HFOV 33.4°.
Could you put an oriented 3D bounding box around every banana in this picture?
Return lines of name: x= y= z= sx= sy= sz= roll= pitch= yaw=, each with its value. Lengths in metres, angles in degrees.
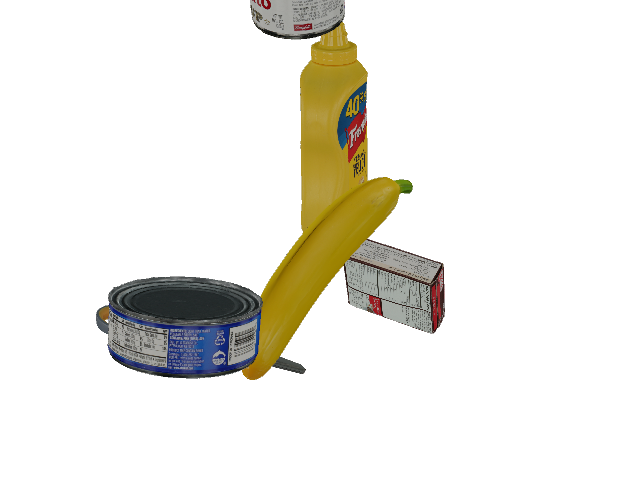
banana: x=0.001 y=0.020 z=0.793 sx=0.037 sy=0.197 sz=0.069 roll=37 pitch=-7 yaw=36

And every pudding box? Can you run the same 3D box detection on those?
pudding box: x=0.083 y=0.049 z=1.200 sx=0.114 sy=0.039 sz=0.090 roll=17 pitch=-39 yaw=21

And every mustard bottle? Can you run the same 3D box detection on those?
mustard bottle: x=0.013 y=-0.104 z=0.970 sx=0.058 sy=0.192 sz=0.096 roll=9 pitch=27 yaw=21

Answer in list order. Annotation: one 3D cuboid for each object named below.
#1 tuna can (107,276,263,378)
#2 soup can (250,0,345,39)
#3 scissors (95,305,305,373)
tuna can: x=-0.076 y=0.048 z=0.598 sx=0.086 sy=0.034 sz=0.086 roll=4 pitch=13 yaw=-1
soup can: x=-0.017 y=-0.196 z=0.718 sx=0.068 sy=0.102 sz=0.068 roll=-2 pitch=41 yaw=1
scissors: x=-0.108 y=0.080 z=1.003 sx=0.202 sy=0.016 sz=0.096 roll=9 pitch=30 yaw=2
